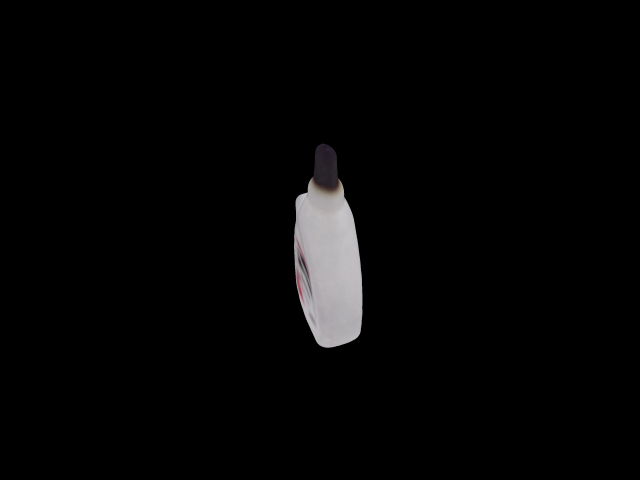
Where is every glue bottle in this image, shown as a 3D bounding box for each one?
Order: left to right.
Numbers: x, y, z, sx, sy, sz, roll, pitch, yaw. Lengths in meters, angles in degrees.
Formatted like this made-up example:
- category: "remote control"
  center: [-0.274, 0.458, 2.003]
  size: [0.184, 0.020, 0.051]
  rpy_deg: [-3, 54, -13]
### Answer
- category: "glue bottle"
  center: [0.004, 0.001, 0.400]
  size: [0.037, 0.173, 0.078]
  rpy_deg: [-17, 51, -13]
